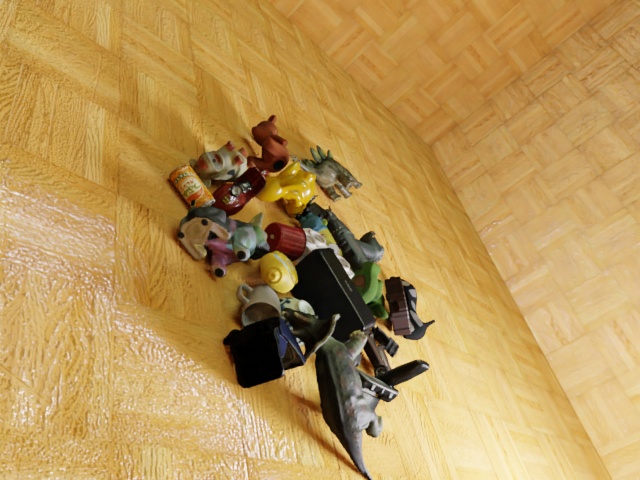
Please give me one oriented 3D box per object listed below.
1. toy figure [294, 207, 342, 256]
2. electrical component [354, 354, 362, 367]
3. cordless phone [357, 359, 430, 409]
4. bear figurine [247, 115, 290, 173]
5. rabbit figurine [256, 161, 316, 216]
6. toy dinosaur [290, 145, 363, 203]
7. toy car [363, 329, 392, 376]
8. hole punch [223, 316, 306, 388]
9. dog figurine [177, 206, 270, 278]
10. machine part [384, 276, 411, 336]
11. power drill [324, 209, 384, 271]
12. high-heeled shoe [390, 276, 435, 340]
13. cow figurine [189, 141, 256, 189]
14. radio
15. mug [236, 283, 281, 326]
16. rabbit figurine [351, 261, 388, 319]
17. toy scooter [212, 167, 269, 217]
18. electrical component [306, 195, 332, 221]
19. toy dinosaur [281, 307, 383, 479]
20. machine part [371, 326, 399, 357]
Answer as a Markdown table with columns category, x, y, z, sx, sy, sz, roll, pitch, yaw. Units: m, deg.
| category | x | y | z | sx | sy | sz | roll | pitch | yaw |
| --- | --- | --- | --- | --- | --- | --- | --- | --- | --- |
| toy figure | 0.000 | -0.007 | 1.548 | 0.180 | 0.082 | 0.089 | 56 | 27 | 15 |
| electrical component | 0.075 | 0.285 | 1.349 | 0.063 | 0.021 | 0.094 | 46 | 25 | -11 |
| cordless phone | 0.151 | 0.314 | 1.249 | 0.146 | 0.184 | 0.089 | 34 | 34 | -35 |
| bear figurine | -0.166 | -0.296 | 1.609 | 0.132 | 0.120 | 0.196 | 15 | 41 | -47 |
| rabbit figurine | -0.097 | -0.142 | 1.512 | 0.173 | 0.162 | 0.122 | -6 | 72 | -42 |
| toy dinosaur | 0.026 | -0.232 | 1.878 | 0.198 | 0.105 | 0.471 | 48 | 15 | 10 |
| toy car | 0.136 | 0.282 | 1.400 | 0.202 | 0.053 | 0.089 | 59 | 3 | 18 |
| hole punch | -0.101 | 0.211 | 1.027 | 0.092 | 0.142 | 0.116 | 3 | 67 | -57 |
| dog figurine | -0.199 | -0.018 | 1.196 | 0.191 | 0.108 | 0.219 | 45 | 21 | -9 |
| machine part | 0.231 | 0.199 | 1.610 | 0.179 | 0.056 | 0.179 | -11 | 91 | -84 |
| power drill | 0.114 | 0.000 | 1.735 | 0.207 | 0.086 | 0.232 | 15 | 41 | -59 |
| high-heeled shoe | 0.264 | 0.221 | 1.743 | 0.145 | 0.086 | 0.249 | -16 | 47 | -32 |
| cow figurine | -0.249 | -0.183 | 1.334 | 0.085 | 0.127 | 0.195 | 55 | 10 | 5 |
| radio | 0.021 | 0.144 | 1.316 | 0.229 | 0.131 | 0.073 | 59 | 25 | 16 |
| mug | -0.134 | 0.134 | 1.140 | 0.109 | 0.081 | 0.107 | 37 | 15 | -16 |
| rabbit figurine | 0.147 | 0.161 | 1.539 | 0.170 | 0.121 | 0.159 | 46 | 24 | -50 |
| toy scooter | -0.190 | -0.122 | 1.309 | 0.075 | 0.135 | 0.184 | 51 | 26 | -6 |
| electrical component | -0.012 | -0.093 | 1.654 | 0.102 | 0.045 | 0.078 | 43 | 39 | 9 |
| toy dinosaur | 0.040 | 0.309 | 1.094 | 0.192 | 0.131 | 0.405 | 13 | 56 | -63 |
| machine part | 0.181 | 0.279 | 1.474 | 0.084 | 0.039 | 0.139 | 54 | -4 | -6 |
